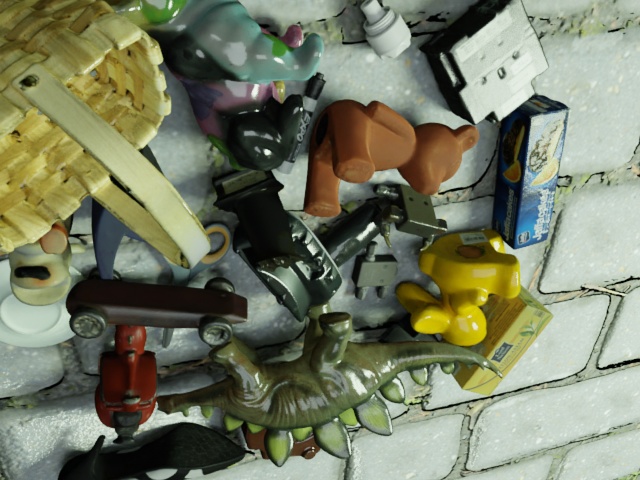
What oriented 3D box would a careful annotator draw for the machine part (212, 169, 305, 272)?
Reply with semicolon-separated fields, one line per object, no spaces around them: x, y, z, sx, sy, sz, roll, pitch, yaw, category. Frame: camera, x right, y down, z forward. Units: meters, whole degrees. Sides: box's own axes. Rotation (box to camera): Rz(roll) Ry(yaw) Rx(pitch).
-0.068;-0.027;0.602;0.084;0.139;0.039;-24;158;-8;machine part

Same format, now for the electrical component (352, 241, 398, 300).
0.080;0.043;0.759;0.063;0.021;0.093;-1;119;-20;electrical component

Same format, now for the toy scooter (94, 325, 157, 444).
-0.236;0.184;0.659;0.075;0.135;0.183;2;120;-23;toy scooter

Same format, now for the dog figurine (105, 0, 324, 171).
-0.121;-0.171;0.509;0.219;0.109;0.191;10;118;-20;dog figurine

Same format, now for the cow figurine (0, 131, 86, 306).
-0.285;-0.026;0.536;0.085;0.127;0.194;-1;106;-20;cow figurine

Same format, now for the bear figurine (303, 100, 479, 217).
0.087;-0.087;0.625;0.196;0.132;0.120;14;149;-22;bear figurine

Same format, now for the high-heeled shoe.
-0.245;0.343;0.788;0.248;0.086;0.145;17;116;-23;high-heeled shoe

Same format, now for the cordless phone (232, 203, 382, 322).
-0.002;-0.003;0.679;0.184;0.089;0.146;-40;124;-8;cordless phone

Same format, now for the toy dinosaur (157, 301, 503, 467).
0.011;0.185;0.725;0.472;0.105;0.198;-13;103;0;toy dinosaur

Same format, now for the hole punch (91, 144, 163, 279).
-0.198;-0.035;0.548;0.092;0.142;0.115;-15;134;-5;hole punch

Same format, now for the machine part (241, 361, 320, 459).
-0.038;0.264;0.829;0.179;0.056;0.179;-9;121;-15;machine part

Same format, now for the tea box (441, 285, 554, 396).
0.270;0.148;0.847;0.068;0.098;0.169;21;112;-29;tea box

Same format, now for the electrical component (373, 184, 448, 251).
0.115;-0.028;0.700;0.102;0.078;0.045;7;143;-30;electrical component

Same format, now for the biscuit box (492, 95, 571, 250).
0.281;-0.087;0.730;0.059;0.063;0.202;-14;123;-11;biscuit box

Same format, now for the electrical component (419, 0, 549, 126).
0.197;-0.204;0.632;0.115;0.058;0.134;-36;126;6;electrical component

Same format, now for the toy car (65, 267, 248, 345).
-0.186;0.080;0.626;0.202;0.089;0.053;7;119;-13;toy car

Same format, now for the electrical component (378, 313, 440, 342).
0.130;0.156;0.829;0.119;0.048;0.075;36;102;-33;electrical component

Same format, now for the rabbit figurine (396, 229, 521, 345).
0.200;0.087;0.770;0.162;0.122;0.173;-13;124;-7;rabbit figurine
